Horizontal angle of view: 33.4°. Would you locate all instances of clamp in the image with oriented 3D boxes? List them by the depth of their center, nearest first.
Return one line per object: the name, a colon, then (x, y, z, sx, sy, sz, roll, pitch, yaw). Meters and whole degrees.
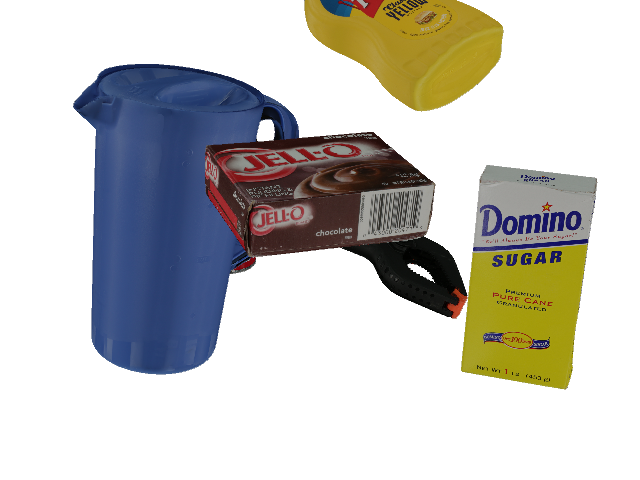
clamp: (0.075, 0.011, 1.183, 0.164, 0.036, 0.210, -16, 51, -34)

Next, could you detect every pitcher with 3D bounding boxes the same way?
pitcher: (-0.117, -0.017, 0.887, 0.149, 0.243, 0.144, 15, 23, 14)

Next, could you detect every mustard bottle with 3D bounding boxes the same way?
mustard bottle: (0.044, -0.179, 0.840, 0.096, 0.058, 0.192, -35, 56, -22)

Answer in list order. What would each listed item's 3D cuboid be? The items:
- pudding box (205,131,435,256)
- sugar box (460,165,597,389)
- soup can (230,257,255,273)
pudding box: (-0.003, -0.030, 0.624, 0.113, 0.039, 0.090, -5, 27, -21)
sugar box: (0.171, 0.031, 0.885, 0.093, 0.176, 0.048, 7, 24, 15)
soup can: (-0.113, -0.020, 1.293, 0.068, 0.102, 0.068, 0, 25, 0)
